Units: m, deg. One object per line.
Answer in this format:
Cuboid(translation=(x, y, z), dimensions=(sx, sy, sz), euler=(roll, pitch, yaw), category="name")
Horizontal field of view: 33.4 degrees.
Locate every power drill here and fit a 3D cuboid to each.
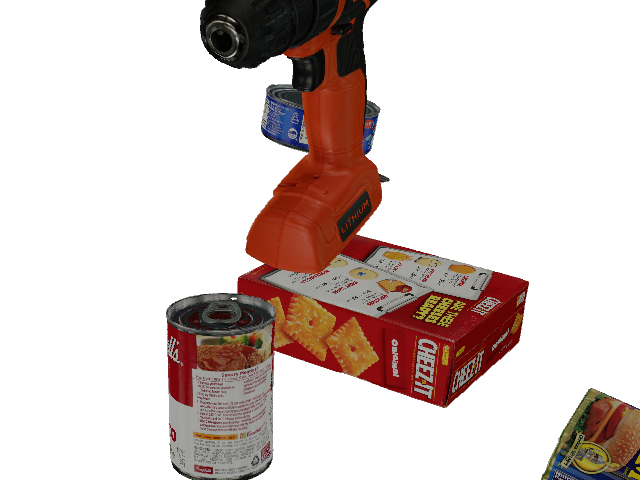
Cuboid(translation=(-0.007, -0.078, 0.588), dimensions=(0.057, 0.188, 0.184), euler=(18, 37, 21), category="power drill")

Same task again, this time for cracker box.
Cuboid(translation=(0.056, 0.064, 0.965), dimensions=(0.214, 0.072, 0.163), euler=(16, 24, 29), category="cracker box")

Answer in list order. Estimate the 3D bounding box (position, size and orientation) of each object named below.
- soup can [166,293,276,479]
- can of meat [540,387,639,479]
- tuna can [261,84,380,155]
Cuboid(translation=(-0.062, 0.092, 0.670), dimensions=(0.068, 0.102, 0.068), euler=(1, 17, -1), category="soup can")
Cuboid(translation=(0.219, 0.165, 0.788), dimensions=(0.084, 0.057, 0.101), euler=(23, 40, 24), category="can of meat")
Cuboid(translation=(-0.001, -0.089, 0.792), dimensions=(0.086, 0.034, 0.086), euler=(10, 18, -3), category="tuna can")
